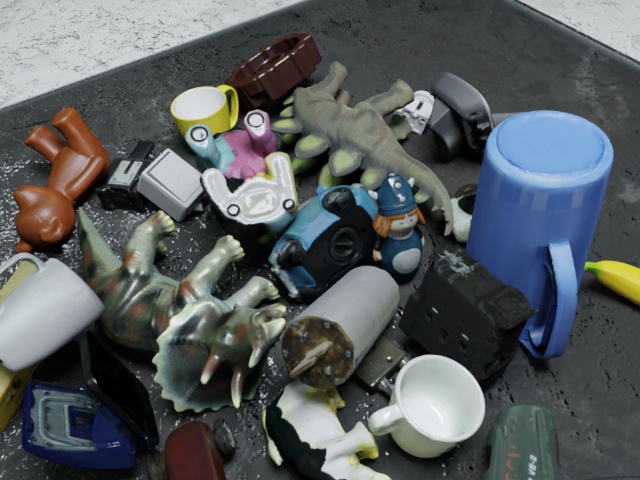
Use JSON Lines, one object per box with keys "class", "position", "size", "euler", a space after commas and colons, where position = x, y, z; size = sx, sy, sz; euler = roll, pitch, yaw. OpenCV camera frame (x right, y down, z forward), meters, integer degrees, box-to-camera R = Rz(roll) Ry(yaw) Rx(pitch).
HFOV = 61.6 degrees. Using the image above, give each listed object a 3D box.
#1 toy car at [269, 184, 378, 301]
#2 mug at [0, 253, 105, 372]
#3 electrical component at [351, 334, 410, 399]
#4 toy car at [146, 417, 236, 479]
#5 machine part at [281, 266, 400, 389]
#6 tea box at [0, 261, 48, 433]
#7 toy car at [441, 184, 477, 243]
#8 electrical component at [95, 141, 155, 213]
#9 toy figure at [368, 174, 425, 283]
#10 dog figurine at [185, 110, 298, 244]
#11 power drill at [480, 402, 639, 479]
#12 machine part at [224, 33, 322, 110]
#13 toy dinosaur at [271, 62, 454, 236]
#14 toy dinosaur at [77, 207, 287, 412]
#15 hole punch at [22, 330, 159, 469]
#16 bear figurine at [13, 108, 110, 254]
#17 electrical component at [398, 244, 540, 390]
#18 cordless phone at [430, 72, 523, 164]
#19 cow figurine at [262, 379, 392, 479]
{"class": "toy car", "position": [-0.001, -0.002, 0.697], "size": [0.161, 0.109, 0.103], "euler": [-42, 33, -12]}
{"class": "mug", "position": [-0.297, 0.075, 0.553], "size": [0.081, 0.109, 0.107], "euler": [11, 50, 40]}
{"class": "electrical component", "position": [0.065, 0.138, 0.608], "size": [0.063, 0.021, 0.094], "euler": [-39, 54, -24]}
{"class": "toy car", "position": [-0.105, 0.263, 0.503], "size": [0.089, 0.053, 0.202], "euler": [-25, 46, -7]}
{"class": "machine part", "position": [0.028, 0.086, 0.571], "size": [0.079, 0.079, 0.243], "euler": [14, 20, 19]}
{"class": "tea box", "position": [-0.355, 0.122, 0.621], "size": [0.068, 0.098, 0.170], "euler": [22, 53, -8]}
{"class": "toy car", "position": [0.264, -0.048, 0.721], "size": [0.202, 0.056, 0.074], "euler": [-14, 43, -6]}
{"class": "electrical component", "position": [-0.293, -0.102, 0.848], "size": [0.075, 0.047, 0.119], "euler": [3, 49, 9]}
{"class": "toy figure", "position": [0.096, -0.011, 0.645], "size": [0.058, 0.154, 0.064], "euler": [30, 58, 32]}
{"class": "dog figurine", "position": [-0.100, -0.077, 0.727], "size": [0.108, 0.219, 0.191], "euler": [-22, 84, -8]}
{"class": "power drill", "position": [0.235, 0.258, 0.451], "size": [0.207, 0.085, 0.232], "euler": [-3, 46, 15]}
{"class": "machine part", "position": [-0.082, -0.295, 0.941], "size": [0.179, 0.056, 0.179], "euler": [-24, 31, 15]}
{"class": "toy dinosaur", "position": [0.052, -0.152, 0.813], "size": [0.198, 0.104, 0.472], "euler": [-41, 46, -16]}
{"class": "toy dinosaur", "position": [-0.196, 0.076, 0.644], "size": [0.405, 0.131, 0.192], "euler": [13, 52, 26]}
{"class": "hole punch", "position": [-0.232, 0.174, 0.547], "size": [0.092, 0.115, 0.142], "euler": [-40, 31, -11]}
{"class": "bear figurine", "position": [-0.404, -0.082, 0.801], "size": [0.120, 0.131, 0.196], "euler": [-15, 38, 34]}
{"class": "electrical component", "position": [0.147, 0.091, 0.564], "size": [0.058, 0.134, 0.115], "euler": [-16, 43, -34]}
{"class": "cordless phone", "position": [0.256, -0.173, 0.759], "size": [0.184, 0.146, 0.088], "euler": [2, 69, 25]}
{"class": "cow figurine", "position": [0.009, 0.212, 0.521], "size": [0.098, 0.068, 0.167], "euler": [-30, 48, -10]}
